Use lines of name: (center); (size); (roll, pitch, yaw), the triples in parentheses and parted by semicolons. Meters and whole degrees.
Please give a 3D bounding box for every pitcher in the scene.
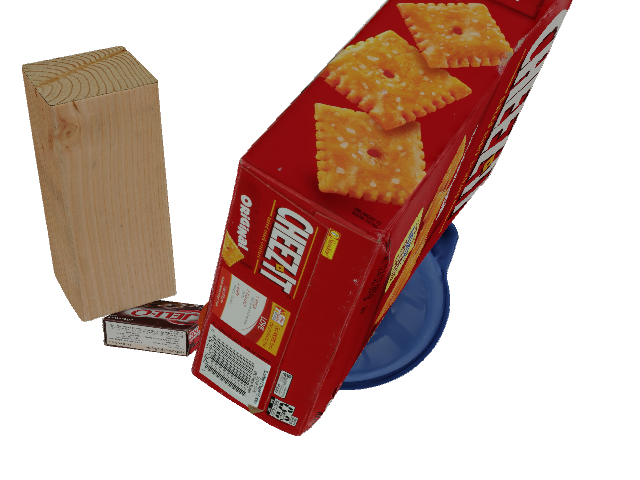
pitcher: (0.004, -0.005, 0.788); (0.149, 0.145, 0.243); (7, 26, -5)

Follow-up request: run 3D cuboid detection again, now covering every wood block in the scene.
wood block: (-0.187, -0.047, 0.910); (0.090, 0.206, 0.090); (-16, 36, -23)

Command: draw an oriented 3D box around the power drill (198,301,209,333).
power drill: (-0.020, 0.036, 1.035); (0.185, 0.187, 0.057); (17, 1, 26)

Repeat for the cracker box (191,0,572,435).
cracker box: (0.033, -0.031, 0.510); (0.072, 0.213, 0.164); (32, -38, 10)

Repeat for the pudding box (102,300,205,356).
pudding box: (-0.188, 0.102, 1.269); (0.114, 0.039, 0.090); (3, 13, 19)
